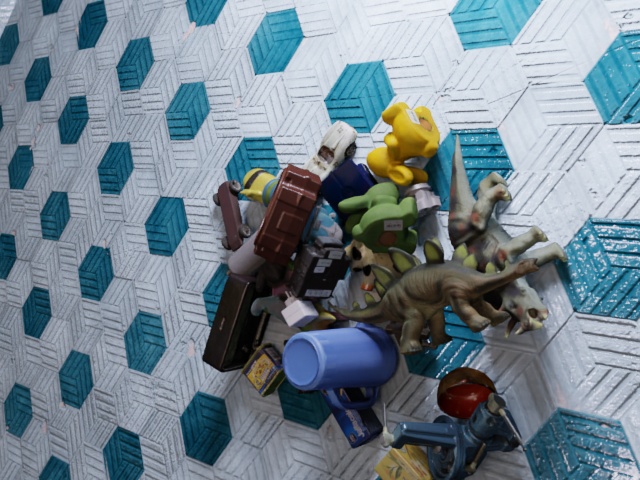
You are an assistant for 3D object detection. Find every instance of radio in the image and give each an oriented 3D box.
[{"bbox_3d":[-0.193,0.201,1.316,0.073,0.131,0.229,22,95,33],"label":"radio"}]

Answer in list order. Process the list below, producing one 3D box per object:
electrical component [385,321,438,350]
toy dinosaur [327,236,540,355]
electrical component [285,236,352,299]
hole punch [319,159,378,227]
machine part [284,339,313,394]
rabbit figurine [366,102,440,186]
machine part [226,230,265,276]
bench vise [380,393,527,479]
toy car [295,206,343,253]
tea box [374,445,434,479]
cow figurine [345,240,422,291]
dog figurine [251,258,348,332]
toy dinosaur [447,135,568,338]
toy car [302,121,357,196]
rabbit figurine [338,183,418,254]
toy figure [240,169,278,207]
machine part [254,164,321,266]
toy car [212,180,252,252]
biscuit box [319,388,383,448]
[{"bbox_3d":[0.190,0.189,1.115,0.102,0.078,0.045,-3,44,37],"label":"electrical component"},{"bbox_3d":[0.184,0.107,1.009,0.471,0.105,0.198,-29,69,40],"label":"toy dinosaur"},{"bbox_3d":[0.001,0.058,1.155,0.058,0.115,0.134,41,114,43],"label":"electrical component"},{"bbox_3d":[0.070,-0.111,1.220,0.142,0.092,0.116,-38,69,19],"label":"hole punch"},{"bbox_3d":[-0.041,0.292,1.264,0.084,0.039,0.139,-24,69,19],"label":"machine part"},{"bbox_3d":[0.177,-0.189,1.164,0.173,0.122,0.162,-36,74,39],"label":"rabbit figurine"},{"bbox_3d":[-0.151,0.024,1.347,0.243,0.079,0.079,-42,64,20],"label":"machine part"},{"bbox_3d":[0.231,0.358,0.973,0.129,0.241,0.223,-93,18,-45],"label":"bench vise"},{"bbox_3d":[-0.003,-0.004,1.234,0.103,0.161,0.109,23,70,-4],"label":"toy car"},{"bbox_3d":[0.200,0.480,1.045,0.170,0.098,0.068,43,106,31],"label":"tea box"},{"bbox_3d":[0.131,0.048,1.159,0.195,0.085,0.127,13,96,36],"label":"cow figurine"},{"bbox_3d":[-0.037,0.138,1.245,0.219,0.108,0.191,10,86,29],"label":"dog figurine"},{"bbox_3d":[0.319,-0.001,1.032,0.192,0.131,0.405,-42,57,20],"label":"toy dinosaur"},{"bbox_3d":[0.014,-0.188,1.283,0.074,0.056,0.201,45,107,29],"label":"toy car"},{"bbox_3d":[0.125,-0.051,1.122,0.159,0.121,0.170,-10,37,11],"label":"rabbit figurine"},{"bbox_3d":[-0.120,-0.122,1.348,0.180,0.082,0.089,21,76,40],"label":"toy figure"},{"bbox_3d":[-0.074,-0.059,1.174,0.087,0.201,0.201,22,102,-6],"label":"machine part"},{"bbox_3d":[-0.231,-0.065,1.426,0.089,0.053,0.202,-32,63,30],"label":"toy car"},{"bbox_3d":[0.055,0.348,1.178,0.059,0.062,0.203,-45,62,21],"label":"biscuit box"}]
